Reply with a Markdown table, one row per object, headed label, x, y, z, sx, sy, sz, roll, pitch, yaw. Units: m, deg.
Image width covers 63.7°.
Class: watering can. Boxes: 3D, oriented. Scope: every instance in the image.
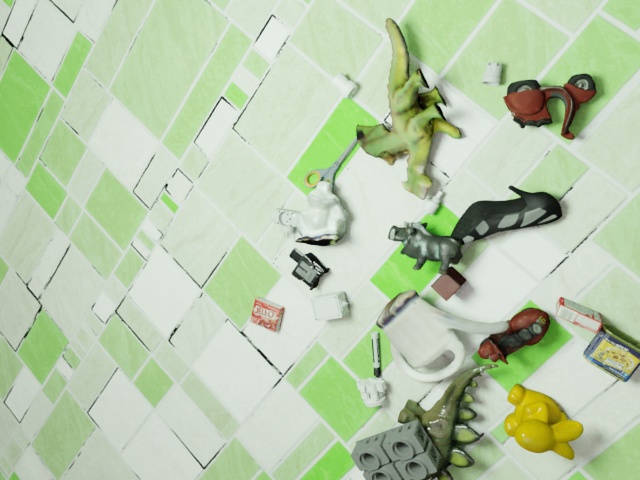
| label | x | y | z | sx | sy | sz | roll | pitch | yaw |
| --- | --- | --- | --- | --- | --- | --- | --- | --- | --- |
| watering can | 0.264 | 0.209 | 1.218 | 0.105 | 0.226 | 0.340 | -30 | -16 | -45 |

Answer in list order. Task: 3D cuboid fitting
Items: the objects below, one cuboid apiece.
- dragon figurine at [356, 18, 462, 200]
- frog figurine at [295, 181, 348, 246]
| label | x | y | z | sx | sy | sz | roll | pitch | yaw |
| --- | --- | --- | --- | --- | --- | --- | --- | --- | --- |
| dragon figurine | 0.180 | -0.291 | 1.235 | 0.240 | 0.413 | 0.123 | -31 | -9 | 32 |
| frog figurine | 0.004 | -0.067 | 1.341 | 0.136 | 0.162 | 0.122 | -12 | -22 | 37 |
